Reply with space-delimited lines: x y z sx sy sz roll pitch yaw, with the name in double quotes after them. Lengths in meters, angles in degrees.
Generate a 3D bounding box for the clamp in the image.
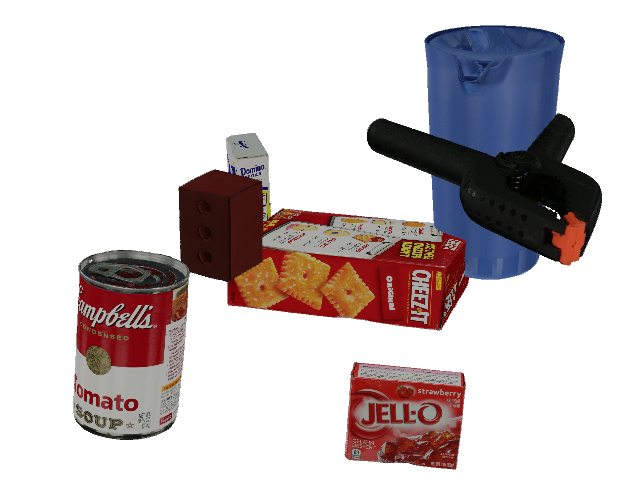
0.123 -0.044 0.742 0.164 0.036 0.210 -1 27 -5 "clamp"

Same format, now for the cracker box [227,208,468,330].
0.034 0.026 1.070 0.214 0.072 0.164 6 16 16 "cracker box"

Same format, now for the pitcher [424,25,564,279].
0.175 -0.093 1.080 0.149 0.243 0.145 -11 25 -19 "pitcher"

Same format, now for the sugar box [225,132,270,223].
-0.089 -0.037 1.332 0.048 0.176 0.093 -9 24 -11 "sugar box"

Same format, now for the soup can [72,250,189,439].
-0.120 0.065 0.671 0.068 0.102 0.068 6 18 -2 "soup can"

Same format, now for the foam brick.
-0.084 -0.013 0.906 0.053 0.078 0.051 13 24 29 "foam brick"

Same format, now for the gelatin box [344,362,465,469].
0.066 0.138 0.835 0.089 0.073 0.030 5 19 4 "gelatin box"
